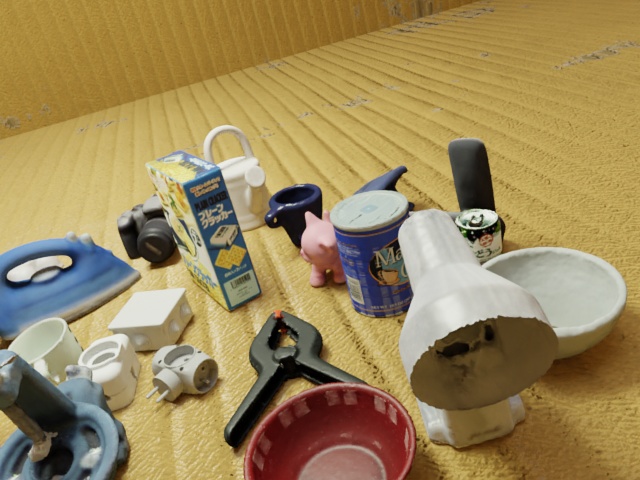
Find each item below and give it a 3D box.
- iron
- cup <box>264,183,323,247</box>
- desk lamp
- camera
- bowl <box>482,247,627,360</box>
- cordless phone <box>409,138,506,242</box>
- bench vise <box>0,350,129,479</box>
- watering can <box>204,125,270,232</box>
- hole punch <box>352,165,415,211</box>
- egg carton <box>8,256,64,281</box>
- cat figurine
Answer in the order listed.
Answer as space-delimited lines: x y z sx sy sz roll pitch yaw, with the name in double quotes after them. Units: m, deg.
-0.445 0.056 0.948 0.259 0.142 0.118 -25 29 -20 "iron"
-0.040 -0.030 0.965 0.091 0.095 0.118 11 37 40 "cup"
0.125 0.091 0.529 0.118 0.214 0.203 -14 27 1 "desk lamp"
-0.314 -0.019 1.071 0.143 0.101 0.136 -12 27 4 "camera"
0.249 0.080 0.640 0.167 0.075 0.167 -11 28 6 "bowl"
0.181 -0.059 0.814 0.147 0.185 0.094 1 31 27 "cordless phone"
-0.266 0.179 0.546 0.122 0.220 0.206 -26 30 -21 "bench vise"
-0.153 -0.122 1.083 0.172 0.194 0.101 6 34 35 "watering can"
0.095 -0.075 0.987 0.100 0.091 0.109 8 35 37 "hole punch"
-0.553 0.066 1.061 0.150 0.069 0.107 -1 30 24 "egg carton"
0.008 0.003 0.854 0.067 0.118 0.128 -7 28 14 "cat figurine"
